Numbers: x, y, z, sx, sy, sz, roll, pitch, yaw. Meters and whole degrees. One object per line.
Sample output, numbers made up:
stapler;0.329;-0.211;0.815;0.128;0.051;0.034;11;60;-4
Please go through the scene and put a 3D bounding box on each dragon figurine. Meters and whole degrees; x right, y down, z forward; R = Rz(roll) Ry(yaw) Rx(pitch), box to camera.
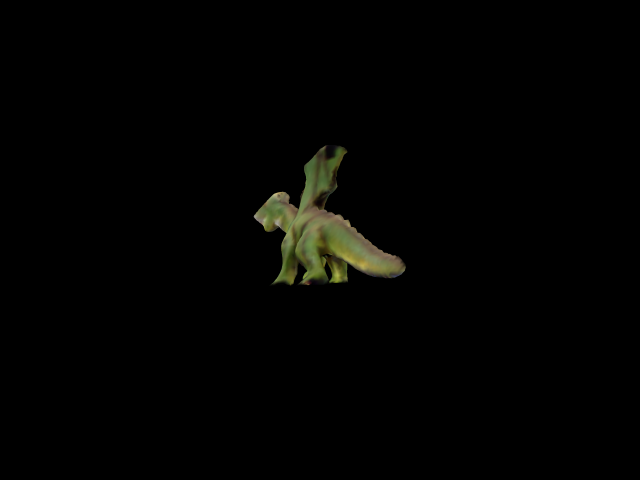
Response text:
dragon figurine;0.003;-0.043;0.850;0.122;0.245;0.407;8;-12;-35
